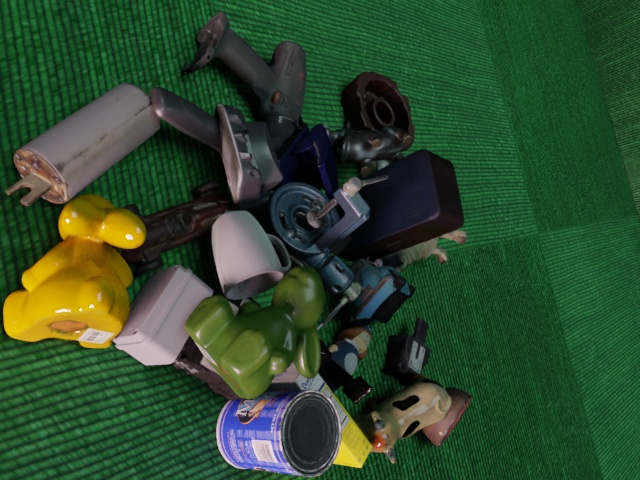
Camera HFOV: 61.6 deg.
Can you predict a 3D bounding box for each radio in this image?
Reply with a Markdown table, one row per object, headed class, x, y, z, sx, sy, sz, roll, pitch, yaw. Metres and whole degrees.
| class | x | y | z | sx | sy | sz | roll | pitch | yaw |
| --- | --- | --- | --- | --- | --- | --- | --- | --- | --- |
| radio | 0.125 | -0.054 | 0.921 | 0.073 | 0.230 | 0.131 | 17 | 61 | -41 |

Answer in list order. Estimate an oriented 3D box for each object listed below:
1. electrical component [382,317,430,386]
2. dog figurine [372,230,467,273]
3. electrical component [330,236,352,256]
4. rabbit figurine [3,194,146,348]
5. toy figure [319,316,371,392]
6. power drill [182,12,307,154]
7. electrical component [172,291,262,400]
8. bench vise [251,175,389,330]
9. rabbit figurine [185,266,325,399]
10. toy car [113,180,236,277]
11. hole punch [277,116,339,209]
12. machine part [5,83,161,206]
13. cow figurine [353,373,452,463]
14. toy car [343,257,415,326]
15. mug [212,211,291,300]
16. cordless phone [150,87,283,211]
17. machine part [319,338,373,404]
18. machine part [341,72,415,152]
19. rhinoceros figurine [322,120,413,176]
| class | x | y | z | sx | sy | sz | roll | pitch | yaw |
| --- | --- | --- | --- | --- | --- | --- | --- | --- | --- |
| electrical component | 0.166 | 0.204 | 1.003 | 0.074 | 0.048 | 0.119 | 35 | 55 | -32 |
| dog figurine | 0.162 | -0.021 | 1.049 | 0.190 | 0.121 | 0.172 | -7 | 48 | -28 |
| electrical component | 0.019 | -0.008 | 0.913 | 0.094 | 0.021 | 0.063 | -44 | 116 | 3 |
| rabbit figurine | -0.265 | 0.016 | 0.595 | 0.122 | 0.162 | 0.173 | 14 | 50 | -27 |
| toy figure | 0.045 | 0.185 | 0.889 | 0.154 | 0.058 | 0.064 | -45 | 152 | -42 |
| power drill | -0.109 | -0.245 | 0.859 | 0.207 | 0.086 | 0.232 | 27 | 67 | -31 |
| electrical component | -0.127 | 0.135 | 0.737 | 0.114 | 0.058 | 0.134 | 44 | 51 | -28 |
| bench vise | 0.005 | -0.007 | 0.795 | 0.129 | 0.240 | 0.223 | -30 | 83 | -40 |
| rabbit figurine | -0.050 | 0.114 | 0.672 | 0.170 | 0.121 | 0.158 | -42 | 131 | -22 |
| toy car | -0.188 | -0.022 | 0.733 | 0.202 | 0.053 | 0.089 | -26 | 92 | -44 |
| hole punch | -0.006 | -0.118 | 0.880 | 0.116 | 0.092 | 0.142 | -62 | 149 | -34 |
| machine part | -0.279 | -0.122 | 0.659 | 0.079 | 0.079 | 0.243 | 51 | 49 | -20 |
| cow figurine | 0.128 | 0.292 | 0.879 | 0.195 | 0.127 | 0.085 | -19 | 88 | -20 |
| toy car | 0.092 | 0.080 | 0.929 | 0.103 | 0.109 | 0.161 | 45 | 12 | 23 |
| mug | -0.094 | 0.013 | 0.725 | 0.109 | 0.081 | 0.107 | -12 | 68 | -35 |
| cordless phone | -0.146 | -0.130 | 0.736 | 0.184 | 0.089 | 0.146 | 21 | 46 | -56 |
| machine part | 0.015 | 0.182 | 0.787 | 0.138 | 0.084 | 0.039 | 46 | 77 | -15 |
| machine part | 0.119 | -0.254 | 1.099 | 0.179 | 0.056 | 0.179 | 15 | 66 | -39 |
| rhinoceros figurine | 0.076 | -0.176 | 0.974 | 0.190 | 0.073 | 0.112 | -8 | 42 | -24 |
